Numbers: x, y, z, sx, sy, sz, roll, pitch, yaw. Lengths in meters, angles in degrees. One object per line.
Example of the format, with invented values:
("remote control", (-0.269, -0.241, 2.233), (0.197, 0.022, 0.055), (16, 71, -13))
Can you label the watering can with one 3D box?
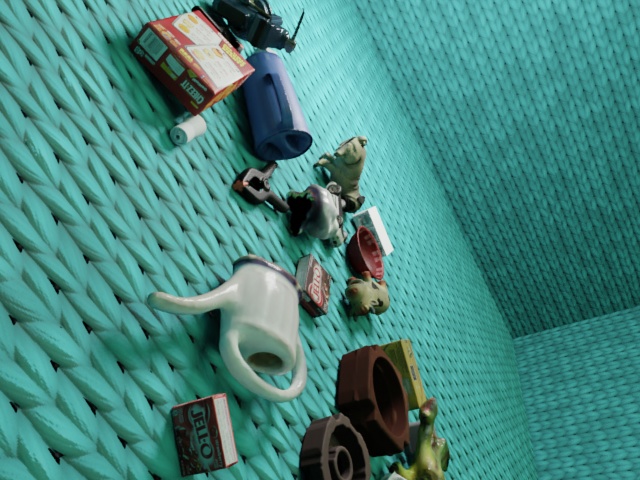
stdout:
("watering can", (-0.119, 0.114, 0.821), (0.342, 0.103, 0.230), (49, 28, -35))

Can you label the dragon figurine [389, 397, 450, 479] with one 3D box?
("dragon figurine", (0.273, 0.568, 1.202), (0.245, 0.122, 0.407), (-26, 108, -56))

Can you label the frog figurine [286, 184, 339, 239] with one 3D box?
("frog figurine", (0.004, -0.062, 1.226), (0.159, 0.121, 0.140), (13, 38, -49))
